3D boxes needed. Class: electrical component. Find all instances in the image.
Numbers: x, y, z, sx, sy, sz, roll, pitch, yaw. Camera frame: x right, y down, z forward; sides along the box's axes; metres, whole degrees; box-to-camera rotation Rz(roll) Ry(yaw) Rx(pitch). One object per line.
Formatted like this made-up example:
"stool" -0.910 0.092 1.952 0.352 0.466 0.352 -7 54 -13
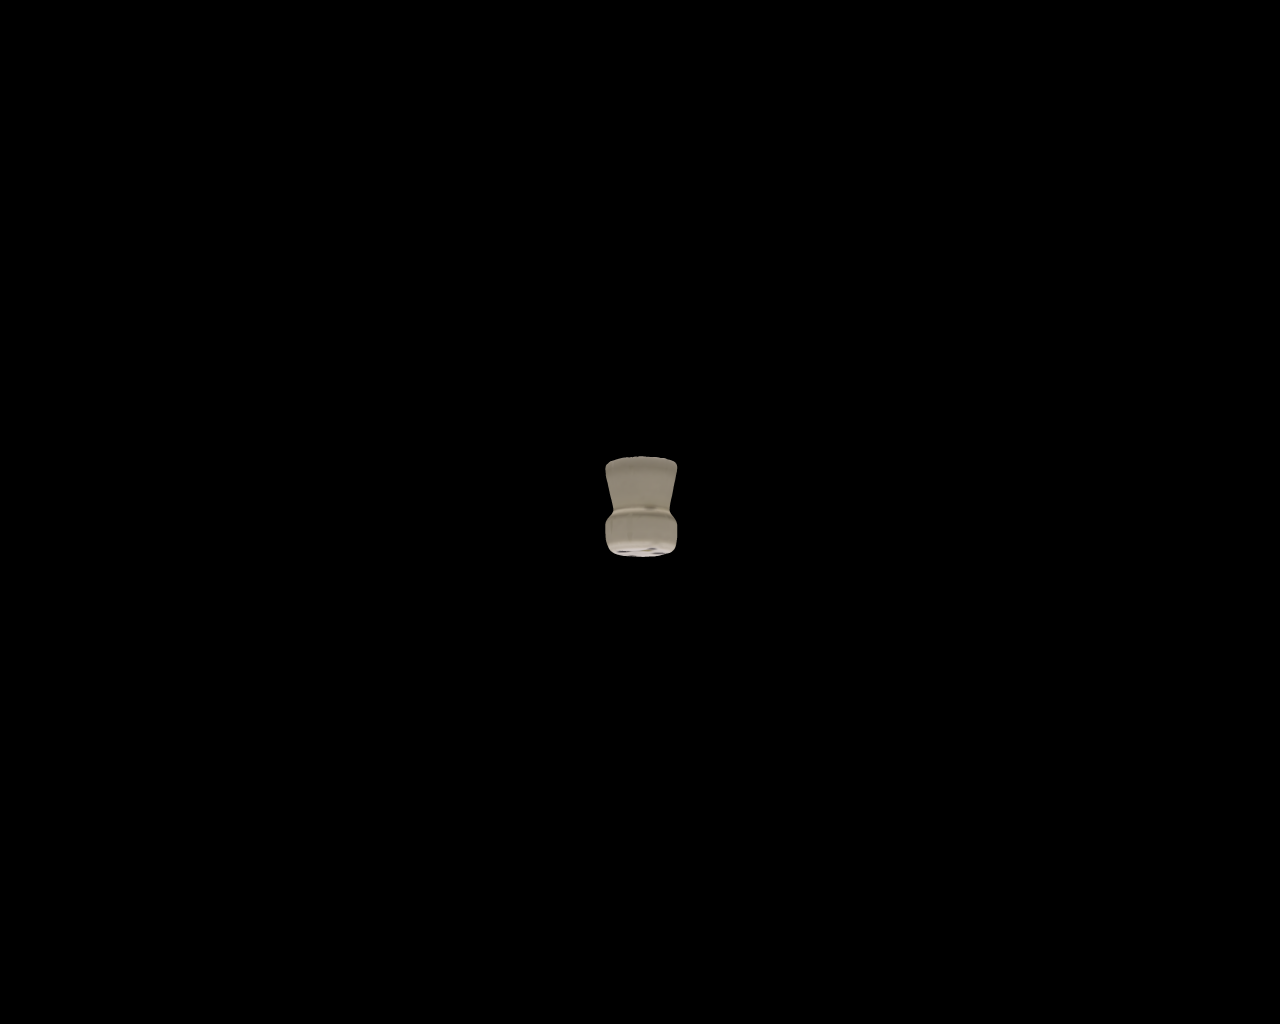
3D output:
"electrical component" 0.001 -0.003 0.650 0.045 0.055 0.045 0 -10 0
